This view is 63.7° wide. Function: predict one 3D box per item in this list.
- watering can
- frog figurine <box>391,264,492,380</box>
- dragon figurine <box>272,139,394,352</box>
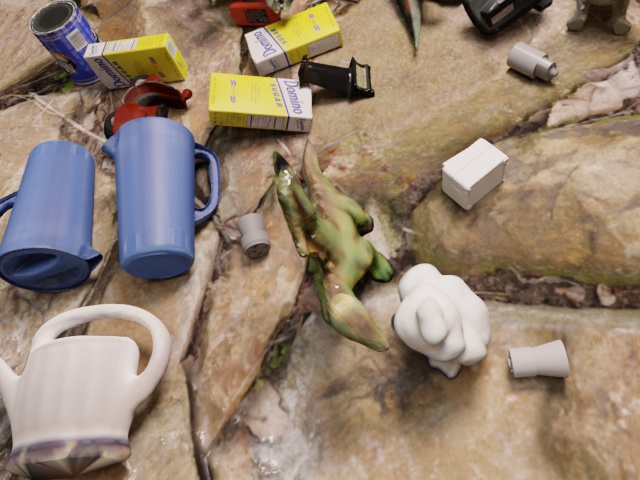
[{"bbox_3d":[-0.369,0.205,0.702,0.347,0.102,0.229,-10,59,6],"label":"watering can"},{"bbox_3d":[0.145,0.087,0.621,0.123,0.156,0.140,-23,59,-1],"label":"frog figurine"},{"bbox_3d":[0.002,-0.034,0.683,0.122,0.238,0.418,-24,60,5],"label":"dragon figurine"}]
